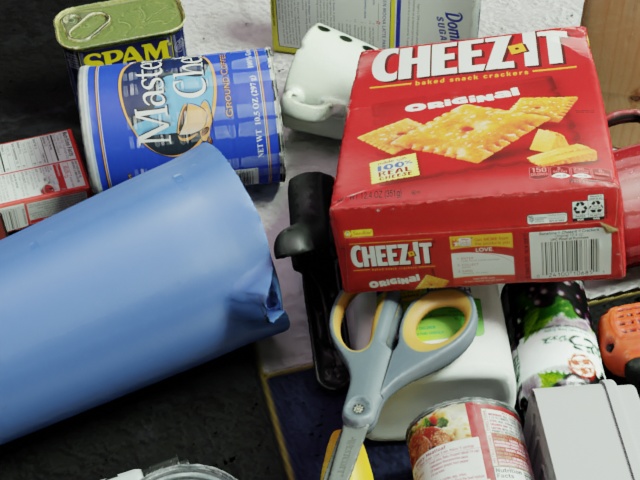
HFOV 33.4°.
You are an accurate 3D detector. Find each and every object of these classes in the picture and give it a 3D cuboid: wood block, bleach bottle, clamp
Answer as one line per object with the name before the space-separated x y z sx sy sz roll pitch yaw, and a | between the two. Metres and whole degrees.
wood block | 0.242 -0.173 0.792 0.091 0.206 0.090 12 48 13
bleach bottle | 0.063 0.014 0.722 0.102 0.068 0.251 -6 43 1
clamp | -0.005 0.001 0.702 0.039 0.120 0.171 -9 42 3

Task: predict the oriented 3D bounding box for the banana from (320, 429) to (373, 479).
banana | 0.037 0.188 0.557 0.070 0.037 0.198 -51 41 14

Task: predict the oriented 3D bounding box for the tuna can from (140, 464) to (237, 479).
tuna can | -0.075 0.170 0.595 0.086 0.034 0.086 -1 46 1

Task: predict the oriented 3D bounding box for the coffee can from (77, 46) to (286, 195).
coffee can | -0.101 -0.085 0.794 0.140 0.103 0.103 -7 46 -5

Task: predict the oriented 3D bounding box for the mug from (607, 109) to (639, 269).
mug | 0.222 -0.037 0.738 0.081 0.093 0.117 -15 74 -5

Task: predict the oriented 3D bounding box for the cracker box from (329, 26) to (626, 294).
cracker box | 0.099 -0.059 0.683 0.164 0.072 0.213 -4 35 11

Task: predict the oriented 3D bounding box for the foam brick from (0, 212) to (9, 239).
foam brick | -0.264 0.003 0.751 0.078 0.051 0.053 17 49 18

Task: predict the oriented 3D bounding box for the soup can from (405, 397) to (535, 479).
soup can | 0.087 0.147 0.587 0.068 0.068 0.102 -4 47 -2

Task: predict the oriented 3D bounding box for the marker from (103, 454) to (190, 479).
marker | -0.134 0.152 0.625 0.121 0.020 0.020 -17 48 -13

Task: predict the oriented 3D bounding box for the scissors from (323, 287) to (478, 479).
scissors | 0.041 0.088 0.583 0.096 0.016 0.201 -7 41 10

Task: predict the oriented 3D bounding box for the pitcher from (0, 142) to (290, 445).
pitcher | -0.154 0.039 0.669 0.242 0.149 0.145 -24 82 -15

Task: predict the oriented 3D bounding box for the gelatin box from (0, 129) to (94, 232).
gelatin box | -0.221 -0.043 0.808 0.089 0.030 0.073 -14 47 -16

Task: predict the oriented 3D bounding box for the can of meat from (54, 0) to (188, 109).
can of meat | -0.156 -0.145 0.866 0.102 0.084 0.057 -13 47 -10

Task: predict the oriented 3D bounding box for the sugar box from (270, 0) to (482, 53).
sugar box | 0.047 -0.196 0.901 0.176 0.093 0.048 9 48 10

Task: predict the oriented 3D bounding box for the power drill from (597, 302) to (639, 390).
power drill | 0.260 0.098 0.607 0.185 0.057 0.187 -12 40 18
